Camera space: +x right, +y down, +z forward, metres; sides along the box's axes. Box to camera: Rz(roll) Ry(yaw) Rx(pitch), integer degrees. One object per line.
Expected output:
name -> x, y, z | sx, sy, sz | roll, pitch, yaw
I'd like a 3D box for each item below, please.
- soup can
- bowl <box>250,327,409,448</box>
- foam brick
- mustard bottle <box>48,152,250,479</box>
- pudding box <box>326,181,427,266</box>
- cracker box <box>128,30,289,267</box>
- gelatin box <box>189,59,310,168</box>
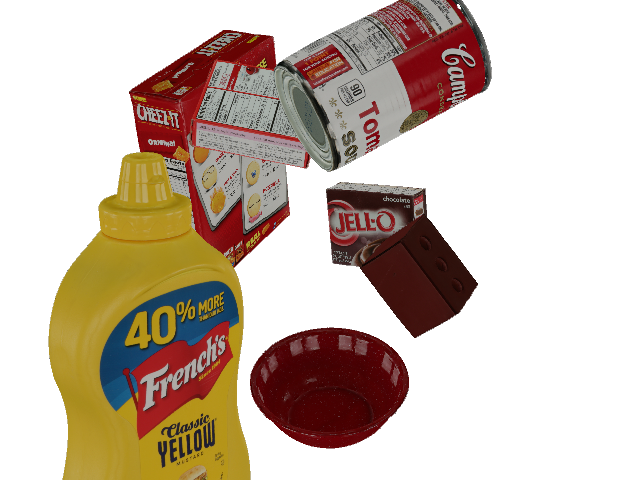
soup can -> 0.033, -0.090, 0.591 | 0.102, 0.068, 0.068 | -29, 6, -12
bowl -> 0.010, 0.161, 1.094 | 0.162, 0.055, 0.162 | -2, 35, 1
foam brick -> 0.082, 0.030, 0.880 | 0.051, 0.078, 0.052 | -34, 7, 37
mustard bottle -> -0.077, 0.055, 0.493 | 0.096, 0.192, 0.058 | -16, 23, -42
pudding box -> 0.064, -0.016, 1.195 | 0.114, 0.090, 0.039 | 5, 21, 29
cracker box -> -0.107, -0.083, 1.085 | 0.072, 0.214, 0.164 | 13, 37, 27
gelatin box -> -0.045, -0.093, 0.783 | 0.089, 0.073, 0.030 | 10, -43, 3
